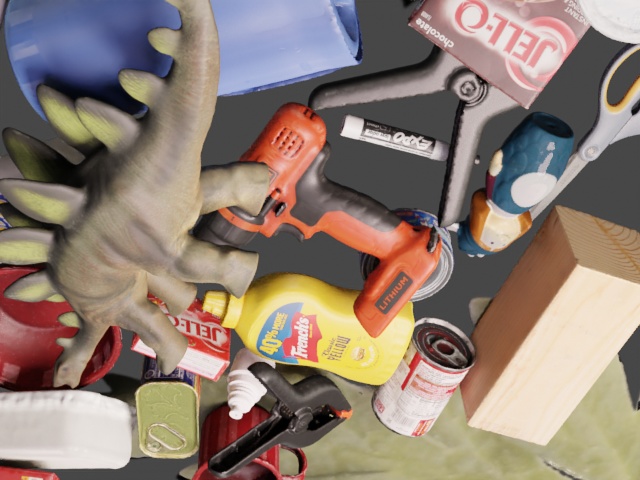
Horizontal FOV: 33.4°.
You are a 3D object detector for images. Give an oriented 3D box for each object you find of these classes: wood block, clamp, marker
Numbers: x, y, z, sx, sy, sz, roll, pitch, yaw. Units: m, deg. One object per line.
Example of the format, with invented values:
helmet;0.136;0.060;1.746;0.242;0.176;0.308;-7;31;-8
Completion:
wood block;0.214;0.082;0.986;0.090;0.091;0.206;17;125;-15
clamp;-0.028;0.159;1.022;0.171;0.039;0.120;-10;131;-48
marker;0.077;-0.082;0.896;0.121;0.020;0.020;14;126;-8
clamp;0.104;-0.127;0.846;0.164;0.036;0.210;34;111;-16

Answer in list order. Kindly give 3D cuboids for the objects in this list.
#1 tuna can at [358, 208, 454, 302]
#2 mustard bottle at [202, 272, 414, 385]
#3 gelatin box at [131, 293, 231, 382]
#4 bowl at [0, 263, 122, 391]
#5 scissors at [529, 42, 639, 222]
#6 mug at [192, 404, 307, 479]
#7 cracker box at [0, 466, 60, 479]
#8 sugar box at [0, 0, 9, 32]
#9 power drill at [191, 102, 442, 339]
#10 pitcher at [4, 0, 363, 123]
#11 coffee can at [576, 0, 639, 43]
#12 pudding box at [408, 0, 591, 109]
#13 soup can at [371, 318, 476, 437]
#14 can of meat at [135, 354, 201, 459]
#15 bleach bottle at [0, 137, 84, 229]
tuna can;0.078;0.015;0.965;0.086;0.033;0.086;-1;128;-1
mustard bottle;-0.016;0.076;0.994;0.191;0.058;0.096;14;130;-12
gelatin box;-0.126;0.083;0.986;0.089;0.073;0.030;23;123;-18
bowl;-0.261;0.069;0.981;0.162;0.055;0.162;-1;130;-2
scissors;0.251;-0.080;0.909;0.096;0.016;0.202;12;126;-11
mug;-0.071;0.222;1.089;0.117;0.081;0.093;6;127;-6
cracker box;-0.343;0.260;1.051;0.164;0.072;0.214;9;163;-8
sugar box;-0.306;-0.137;0.831;0.093;0.048;0.176;18;121;-15
power drill;-0.006;0.001;0.909;0.187;0.057;0.185;35;116;-7
pitcher;-0.094;-0.157;0.780;0.243;0.145;0.149;-14;111;13
coffee can;0.210;-0.212;0.729;0.103;0.140;0.103;-1;127;-1
pudding box;0.135;-0.166;0.789;0.113;0.039;0.090;35;103;-3
soup can;0.099;0.135;1.036;0.068;0.068;0.102;16;126;-14
can of meat;-0.143;0.145;1.026;0.057;0.084;0.102;1;127;-3
bleach bottle;-0.269;-0.019;0.912;0.251;0.068;0.102;-17;127;14
